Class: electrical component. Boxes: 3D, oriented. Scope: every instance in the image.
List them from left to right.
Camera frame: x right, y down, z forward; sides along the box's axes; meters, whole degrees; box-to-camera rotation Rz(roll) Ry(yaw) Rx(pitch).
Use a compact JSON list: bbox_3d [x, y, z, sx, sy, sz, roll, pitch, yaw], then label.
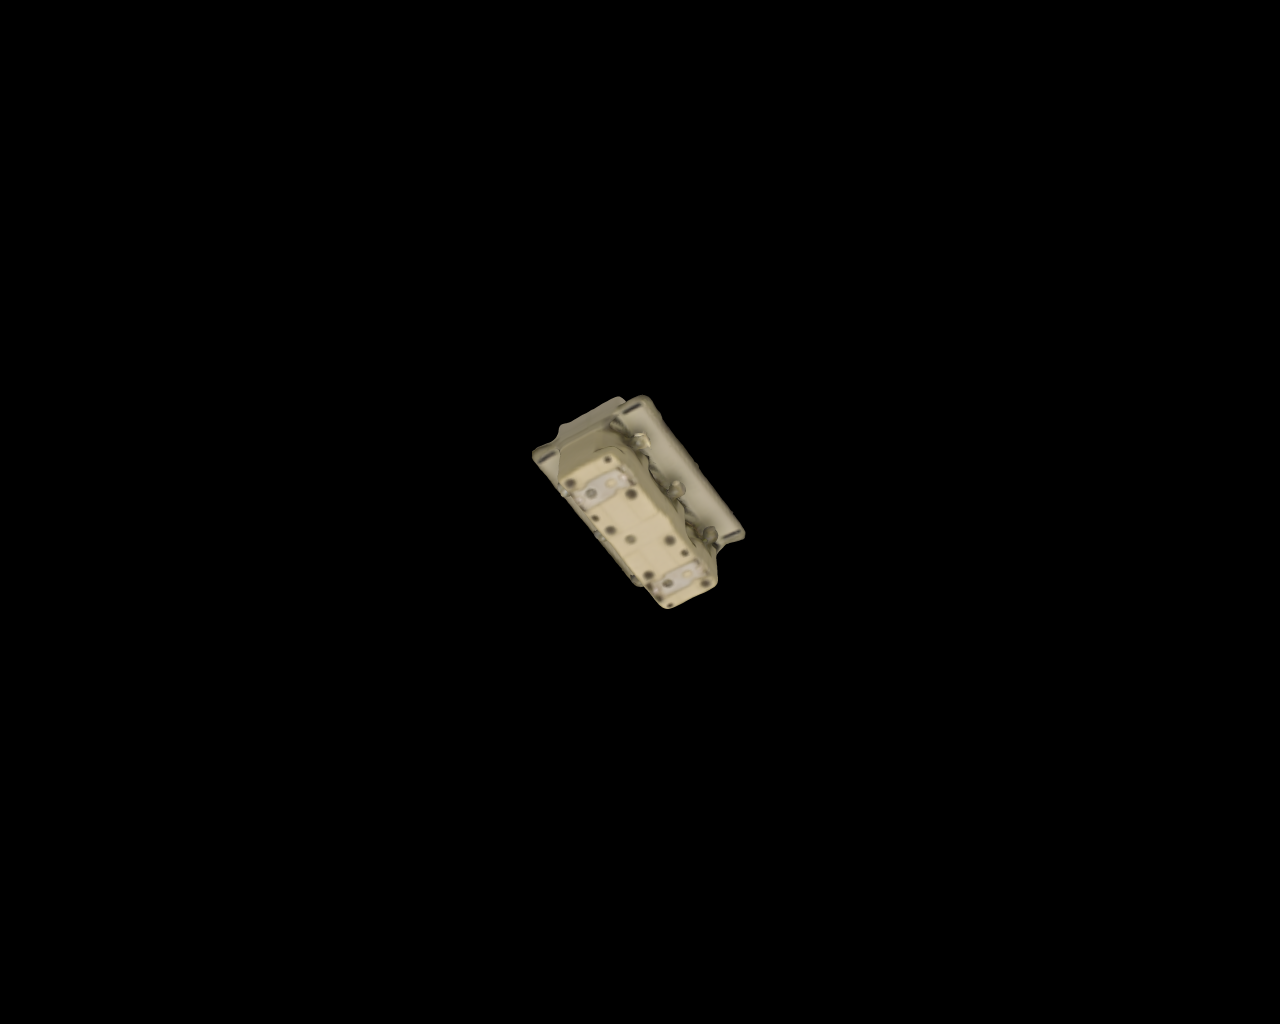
[{"bbox_3d":[0.001,-0.003,0.650,0.078,0.121,0.063,-27,32,18],"label":"electrical component"}]
